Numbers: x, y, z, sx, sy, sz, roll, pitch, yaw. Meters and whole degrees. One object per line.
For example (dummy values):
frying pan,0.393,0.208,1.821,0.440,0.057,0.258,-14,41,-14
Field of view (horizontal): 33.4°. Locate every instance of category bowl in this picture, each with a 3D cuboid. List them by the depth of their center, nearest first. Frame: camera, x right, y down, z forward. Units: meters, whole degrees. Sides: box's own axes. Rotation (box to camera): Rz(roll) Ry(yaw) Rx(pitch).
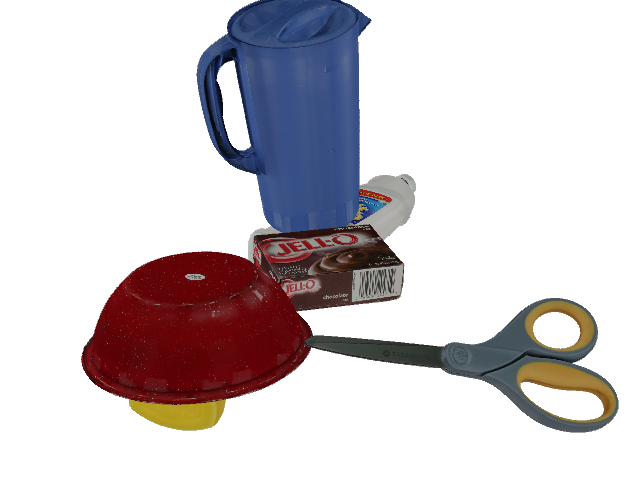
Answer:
bowl,-0.086,0.050,0.738,0.162,0.055,0.162,-2,22,1

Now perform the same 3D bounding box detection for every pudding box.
pudding box,0.005,0.022,0.927,0.113,0.039,0.090,-4,25,-16

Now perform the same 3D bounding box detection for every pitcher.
pitcher,-0.029,-0.125,1.124,0.149,0.243,0.144,8,37,18

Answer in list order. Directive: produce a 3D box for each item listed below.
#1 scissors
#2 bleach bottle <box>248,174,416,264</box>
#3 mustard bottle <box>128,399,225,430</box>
scissors,0.096,0.060,0.670,0.201,0.096,0.016,21,-31,-5
bleach bottle,0.030,-0.022,1.287,0.103,0.068,0.250,22,38,30
mustard bottle,-0.131,0.131,1.156,0.096,0.058,0.191,10,24,8
